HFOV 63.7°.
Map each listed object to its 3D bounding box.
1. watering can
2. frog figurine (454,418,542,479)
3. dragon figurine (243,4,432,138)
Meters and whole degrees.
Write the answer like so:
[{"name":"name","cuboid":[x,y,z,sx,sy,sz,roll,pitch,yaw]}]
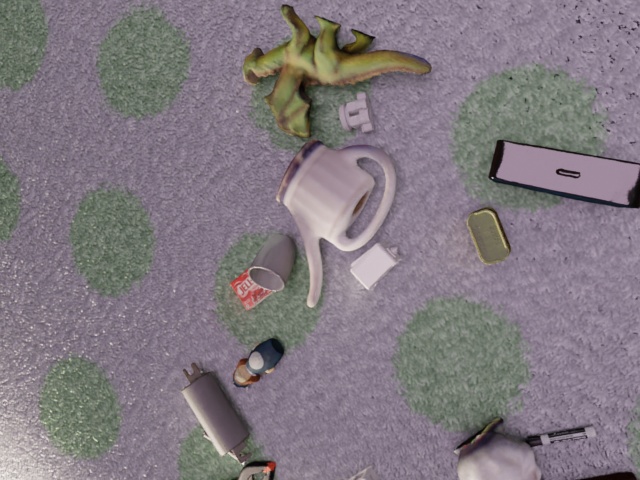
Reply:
[{"name":"watering can","cuboid":[0.003,-0.052,1.038,0.226,0.104,0.344,37,104,16]},{"name":"frog figurine","cuboid":[0.332,0.423,0.927,0.137,0.121,0.161,-38,67,-2]},{"name":"dragon figurine","cuboid":[-0.004,-0.318,1.027,0.414,0.122,0.239,34,110,26]}]
